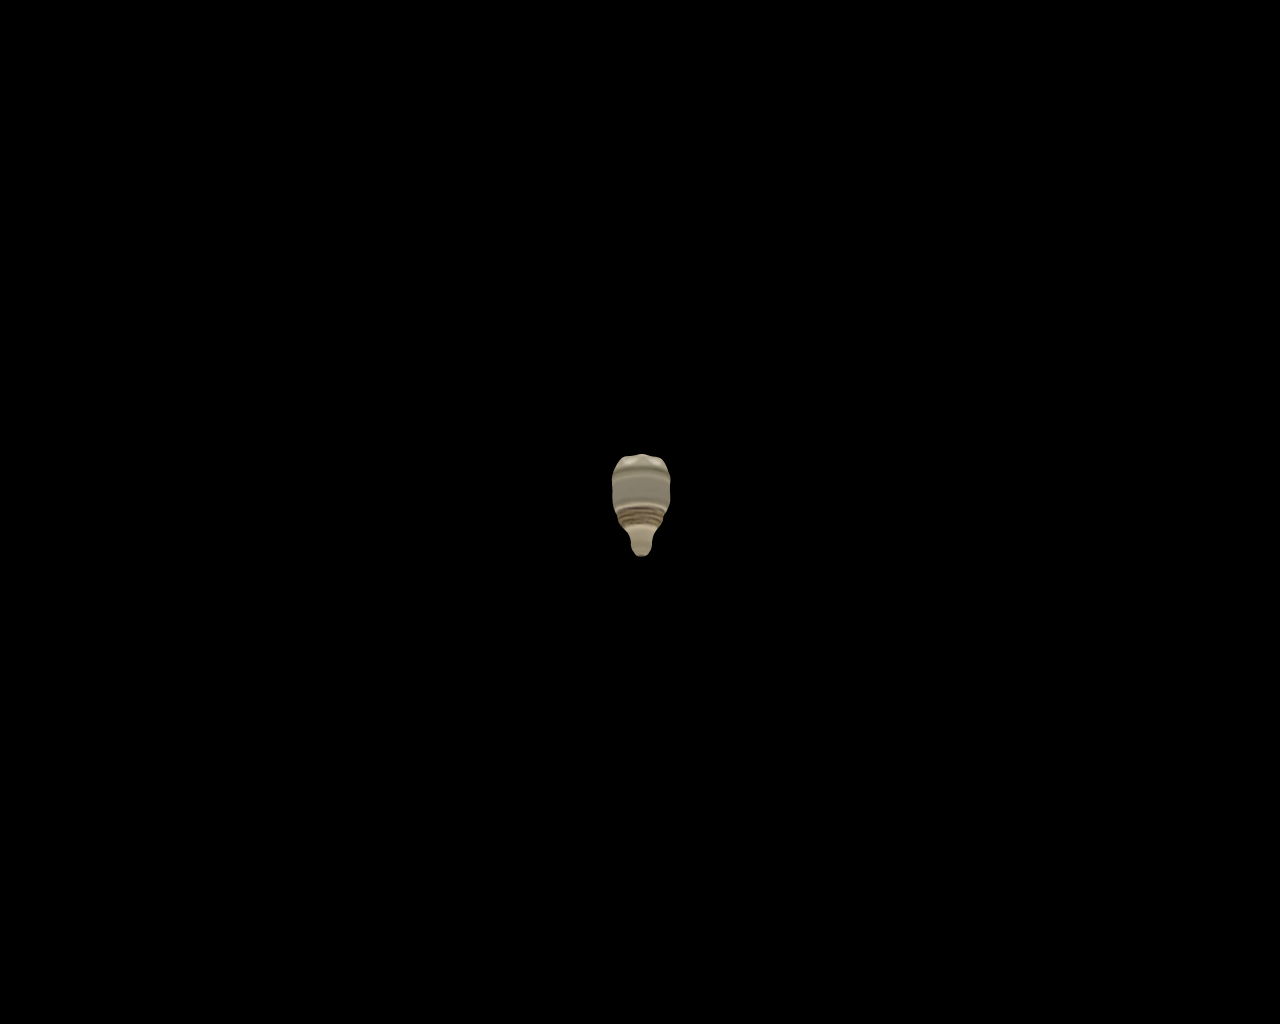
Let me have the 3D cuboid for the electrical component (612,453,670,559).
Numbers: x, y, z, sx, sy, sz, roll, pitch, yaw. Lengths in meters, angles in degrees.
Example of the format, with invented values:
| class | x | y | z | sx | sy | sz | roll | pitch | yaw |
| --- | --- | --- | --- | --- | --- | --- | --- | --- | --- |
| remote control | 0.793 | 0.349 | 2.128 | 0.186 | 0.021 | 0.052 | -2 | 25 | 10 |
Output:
| class | x | y | z | sx | sy | sz | roll | pitch | yaw |
| --- | --- | --- | --- | --- | --- | --- | --- | --- | --- |
| electrical component | 0.001 | -0.003 | 0.650 | 0.035 | 0.061 | 0.035 | 0 | -16 | 0 |
